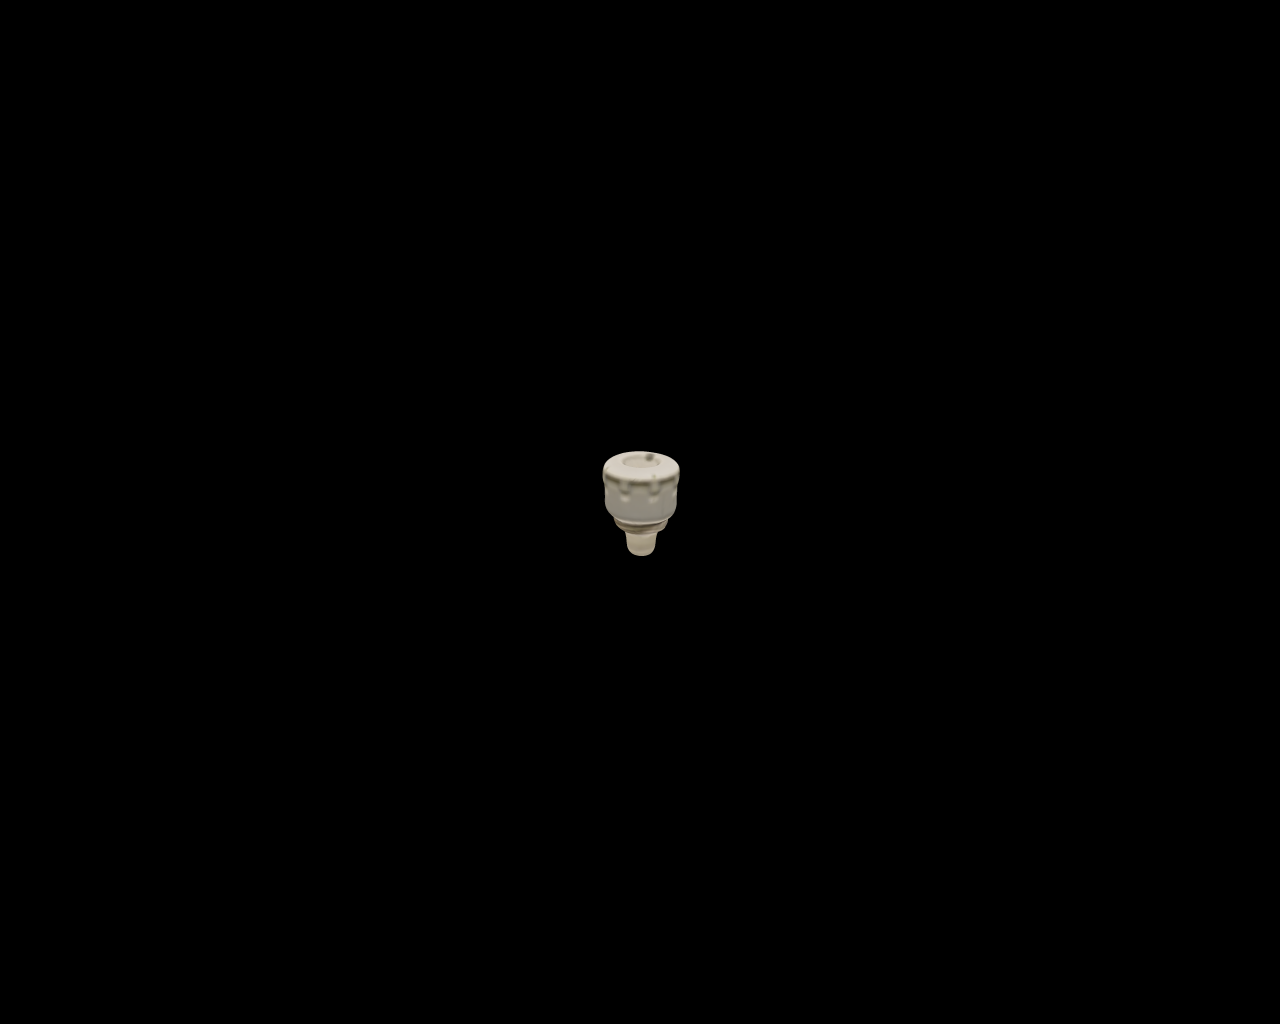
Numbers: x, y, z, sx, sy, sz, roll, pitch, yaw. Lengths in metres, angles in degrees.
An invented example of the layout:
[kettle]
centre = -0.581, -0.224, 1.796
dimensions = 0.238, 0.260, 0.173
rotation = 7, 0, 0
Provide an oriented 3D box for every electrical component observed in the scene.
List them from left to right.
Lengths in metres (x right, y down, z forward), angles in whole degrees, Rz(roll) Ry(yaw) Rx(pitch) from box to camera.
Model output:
[electrical component]
centre = 0.001, -0.003, 0.650
dimensions = 0.048, 0.062, 0.048
rotation = 0, 22, 0
